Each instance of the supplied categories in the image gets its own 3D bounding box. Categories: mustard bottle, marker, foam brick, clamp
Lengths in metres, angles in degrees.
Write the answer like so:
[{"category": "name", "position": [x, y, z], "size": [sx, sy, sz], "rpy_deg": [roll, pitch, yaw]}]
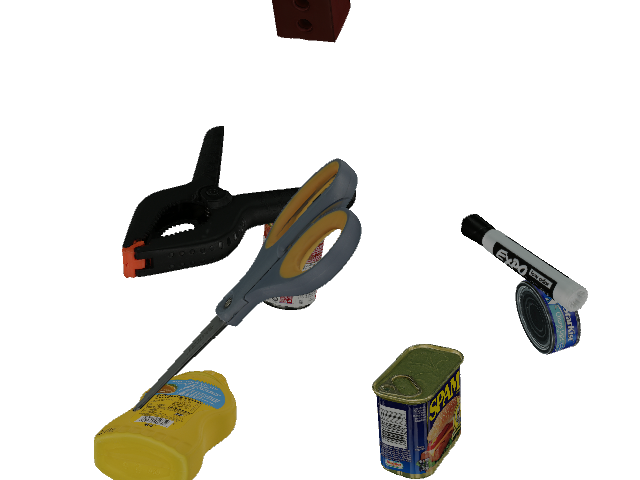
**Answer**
[{"category": "mustard bottle", "position": [-0.135, 0.173, 1.039], "size": [0.096, 0.058, 0.191], "rpy_deg": [7, 18, 16]}, {"category": "marker", "position": [0.141, 0.013, 0.760], "size": [0.020, 0.020, 0.121], "rpy_deg": [0, 27, -36]}, {"category": "foam brick", "position": [-0.009, -0.209, 0.873], "size": [0.053, 0.051, 0.078], "rpy_deg": [8, -38, 15]}, {"category": "clamp", "position": [-0.096, -0.032, 0.909], "size": [0.165, 0.036, 0.209], "rpy_deg": [30, 44, 33]}]

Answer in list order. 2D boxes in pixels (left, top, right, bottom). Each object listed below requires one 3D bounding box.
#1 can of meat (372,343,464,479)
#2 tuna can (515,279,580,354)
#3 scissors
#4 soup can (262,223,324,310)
[{"category": "can of meat", "position": [0.091, 0.155, 0.972], "size": [0.058, 0.084, 0.101], "rpy_deg": [8, 25, 28]}, {"category": "tuna can", "position": [0.245, 0.079, 1.158], "size": [0.033, 0.086, 0.086], "rpy_deg": [-17, 4, -12]}, {"category": "scissors", "position": [-0.040, 0.040, 0.615], "size": [0.016, 0.202, 0.096], "rpy_deg": [35, 4, -26]}, {"category": "soup can", "position": [-0.032, 0.017, 1.177], "size": [0.068, 0.102, 0.068], "rpy_deg": [6, 26, -3]}]
